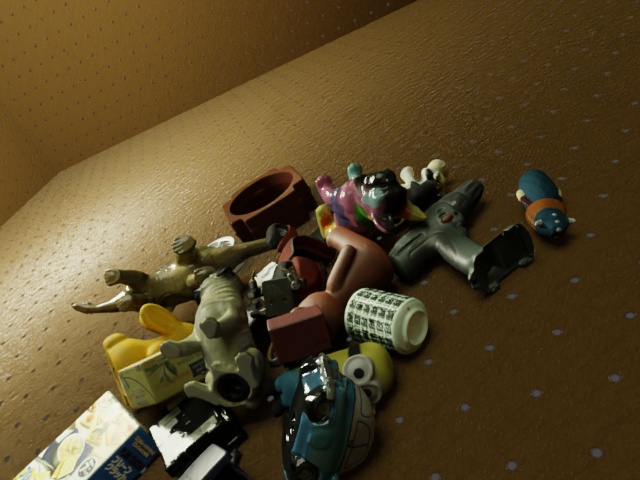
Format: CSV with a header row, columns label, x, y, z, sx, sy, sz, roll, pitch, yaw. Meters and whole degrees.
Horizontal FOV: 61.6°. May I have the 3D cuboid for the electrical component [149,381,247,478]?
label,x,y,z,sx,sy,sz,roll,pitch,yaw
electrical component,-0.185,0.278,0.796,0.115,0.058,0.134,-36,29,-14

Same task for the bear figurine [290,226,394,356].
label,x,y,z,sx,sy,sz,roll,pitch,yaw
bear figurine,0.023,0.086,0.853,0.196,0.120,0.132,-44,27,-13

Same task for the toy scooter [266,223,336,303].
label,x,y,z,sx,sy,sz,roll,pitch,yaw
toy scooter,-0.024,0.045,0.978,0.075,0.135,0.184,-59,30,36

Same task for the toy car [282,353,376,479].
label,x,y,z,sx,sy,sz,roll,pitch,yaw
toy car,0.014,0.221,0.647,0.103,0.161,0.109,13,18,-13

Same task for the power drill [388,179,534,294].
label,x,y,z,sx,sy,sz,roll,pitch,yaw
power drill,0.230,-0.010,0.846,0.232,0.085,0.207,-38,33,-11

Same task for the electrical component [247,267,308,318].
label,x,y,z,sx,sy,sz,roll,pitch,yaw
electrical component,-0.071,0.086,0.869,0.102,0.045,0.078,-6,79,19

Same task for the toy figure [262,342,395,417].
label,x,y,z,sx,sy,sz,roll,pitch,yaw
toy figure,0.013,0.188,0.732,0.180,0.082,0.089,-20,27,25

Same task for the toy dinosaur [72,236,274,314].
label,x,y,z,sx,sy,sz,roll,pitch,yaw
toy dinosaur,-0.243,0.063,1.054,0.472,0.105,0.198,-18,-12,-6

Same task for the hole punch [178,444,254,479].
label,x,y,z,sx,sy,sz,roll,pitch,yaw
hole punch,-0.148,0.317,0.672,0.116,0.092,0.142,3,46,51

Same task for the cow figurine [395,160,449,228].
label,x,y,z,sx,sy,sz,roll,pitch,yaw
cow figurine,0.184,-0.090,1.026,0.167,0.068,0.098,-33,34,2

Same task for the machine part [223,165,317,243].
label,x,y,z,sx,sy,sz,roll,pitch,yaw
machine part,-0.121,-0.080,1.275,0.201,0.087,0.201,-31,29,-5

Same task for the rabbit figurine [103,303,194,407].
label,x,y,z,sx,sy,sz,roll,pitch,yaw
rabbit figurine,-0.280,0.195,0.946,0.173,0.162,0.122,-19,-12,-24

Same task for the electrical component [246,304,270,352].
label,x,y,z,sx,sy,sz,roll,pitch,yaw
electrical component,-0.128,0.153,0.941,0.119,0.047,0.075,-9,37,52

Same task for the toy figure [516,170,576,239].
label,x,y,z,sx,sy,sz,roll,pitch,yaw
toy figure,0.346,-0.050,0.825,0.064,0.057,0.154,-24,34,24

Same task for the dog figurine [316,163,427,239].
label,x,y,z,sx,sy,sz,roll,pitch,yaw
dog figurine,0.086,-0.043,0.936,0.108,0.191,0.219,-17,30,-24

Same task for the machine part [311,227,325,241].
label,x,y,z,sx,sy,sz,roll,pitch,yaw
machine part,-0.002,-0.003,1.094,0.084,0.039,0.139,0,42,51

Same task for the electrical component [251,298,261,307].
label,x,y,z,sx,sy,sz,roll,pitch,yaw
electrical component,-0.155,0.144,1.017,0.063,0.021,0.094,6,46,48

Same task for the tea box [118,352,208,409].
label,x,y,z,sx,sy,sz,roll,pitch,yaw
tea box,-0.217,0.197,0.856,0.169,0.068,0.098,-23,-3,-43

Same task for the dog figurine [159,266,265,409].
label,x,y,z,sx,sy,sz,roll,pitch,yaw
dog figurine,-0.132,0.144,0.818,0.121,0.172,0.190,-20,16,15
